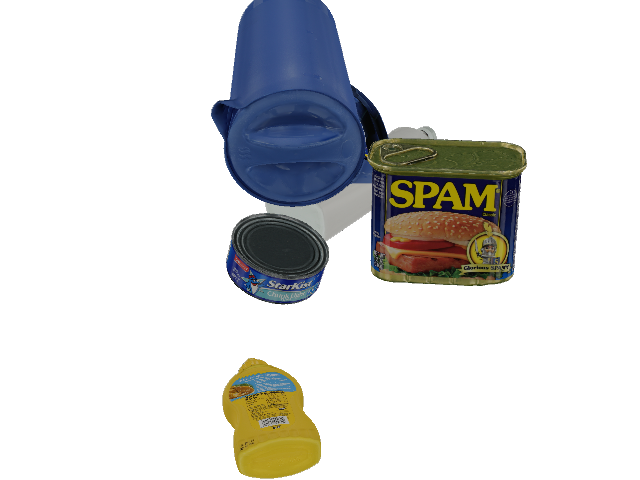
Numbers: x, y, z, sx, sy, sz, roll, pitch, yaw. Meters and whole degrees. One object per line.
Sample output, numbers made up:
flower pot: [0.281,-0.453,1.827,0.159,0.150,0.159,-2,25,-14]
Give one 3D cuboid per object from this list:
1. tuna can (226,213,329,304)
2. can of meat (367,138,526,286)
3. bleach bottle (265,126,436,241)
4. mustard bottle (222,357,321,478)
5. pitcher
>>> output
tuna can: [-0.038,0.016,0.921,0.086,0.034,0.086,11,37,-9]
can of meat: [0.082,-0.019,0.709,0.102,0.084,0.057,3,25,7]
bleach bottle: [0.052,-0.086,1.336,0.103,0.068,0.250,27,44,34]
mustard bottle: [-0.065,0.197,1.255,0.096,0.058,0.192,-9,29,-10]
pitcher: [-0.020,-0.152,1.083,0.145,0.149,0.243,-17,38,10]
